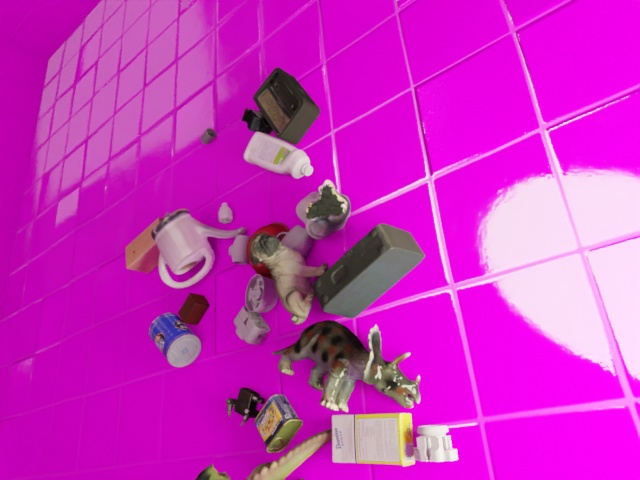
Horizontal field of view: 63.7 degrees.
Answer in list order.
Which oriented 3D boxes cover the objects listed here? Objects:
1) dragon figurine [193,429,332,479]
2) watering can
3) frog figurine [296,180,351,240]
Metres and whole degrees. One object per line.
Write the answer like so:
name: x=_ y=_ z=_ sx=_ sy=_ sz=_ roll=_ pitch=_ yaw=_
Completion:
dragon figurine: x=-0.162 y=0.521 z=1.095 sx=0.406 sy=0.241 sz=0.124 roll=-54 pitch=42 yaw=17
watering can: x=-0.386 y=-0.002 z=1.574 sx=0.344 sy=0.104 sz=0.226 roll=-39 pitch=77 yaw=20
frog figurine: x=0.004 y=-0.064 z=1.275 sx=0.157 sy=0.122 sz=0.139 roll=132 pitch=150 yaw=-69
